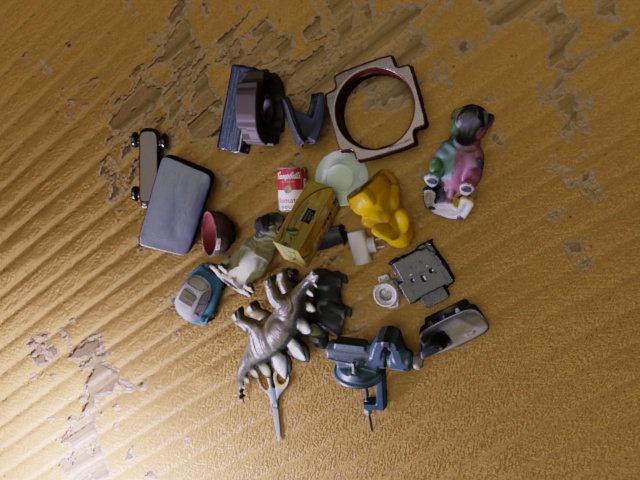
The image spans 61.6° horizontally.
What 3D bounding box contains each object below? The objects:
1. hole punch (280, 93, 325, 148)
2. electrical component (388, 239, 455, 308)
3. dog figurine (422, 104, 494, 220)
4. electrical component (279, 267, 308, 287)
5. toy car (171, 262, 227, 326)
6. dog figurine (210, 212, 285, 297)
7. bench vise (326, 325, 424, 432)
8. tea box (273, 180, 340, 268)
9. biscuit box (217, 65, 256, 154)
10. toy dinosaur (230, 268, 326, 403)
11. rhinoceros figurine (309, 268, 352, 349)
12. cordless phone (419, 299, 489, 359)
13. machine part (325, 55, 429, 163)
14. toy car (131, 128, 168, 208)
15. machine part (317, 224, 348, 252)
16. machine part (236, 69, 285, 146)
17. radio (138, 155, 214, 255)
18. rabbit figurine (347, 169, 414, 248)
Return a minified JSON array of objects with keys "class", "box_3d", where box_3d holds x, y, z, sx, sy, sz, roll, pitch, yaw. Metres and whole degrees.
[{"class":"hole punch","box_3d":[-0.030,-0.273,1.205,0.092,0.142,0.115,-19,106,-9]},{"class":"electrical component","box_3d":[0.233,0.080,1.196,0.115,0.058,0.134,-32,85,19]},{"class":"dog figurine","box_3d":[0.298,-0.176,1.133,0.109,0.191,0.219,16,66,17]},{"class":"electrical component","box_3d":[-0.074,0.113,1.299,0.078,0.045,0.102,19,105,-15]},{"class":"toy car","box_3d":[-0.306,0.141,1.338,0.109,0.103,0.161,32,105,10]},{"class":"dog figurine","box_3d":[-0.158,0.028,1.300,0.121,0.172,0.190,43,68,-19]},{"class":"bench vise","box_3d":[0.127,0.304,1.224,0.224,0.129,0.240,-2,116,7]},{"class":"tea box","box_3d":[-0.027,-0.036,1.202,0.068,0.098,0.169,22,70,22]},{"class":"biscuit box","box_3d":[-0.188,-0.309,1.279,0.063,0.059,0.202,16,100,16]},{"class":"toy dinosaur","box_3d":[-0.112,0.223,1.249,0.198,0.105,0.471,49,128,12]},{"class":"rhinoceros figurine","box_3d":[0.014,0.161,1.260,0.112,0.073,0.190,1,96,15]},{"class":"cordless phone","box_3d":[0.275,0.195,1.129,0.147,0.184,0.088,-29,83,17]},{"class":"machine part","box_3d":[0.125,-0.282,1.177,0.202,0.087,0.201,-15,91,16]},{"class":"toy car","box_3d":[-0.433,-0.182,1.368,0.089,0.053,0.202,1,98,-4]},{"class":"machine part","box_3d":[-0.003,-0.004,1.267,0.139,0.039,0.084,-8,88,18]},{"class":"machine part","box_3d":[-0.133,-0.295,1.210,0.056,0.179,0.179,4,97,18]},{"class":"radio","box_3d":[-0.352,-0.083,1.326,0.131,0.073,0.229,18,103,-8]},{"class":"rabbit figurine","box_3d":[0.152,-0.054,1.172,0.122,0.162,0.173,-35,103,5]}]
